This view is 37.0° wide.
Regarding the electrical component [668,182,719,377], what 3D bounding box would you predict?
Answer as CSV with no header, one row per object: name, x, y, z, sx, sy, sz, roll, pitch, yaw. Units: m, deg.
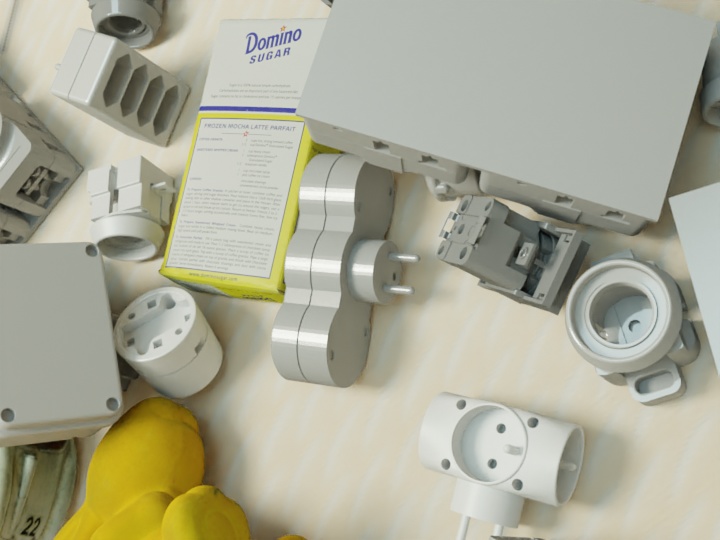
electrical component,0.224,0.043,0.496,0.105,0.060,0.186,-18,69,22

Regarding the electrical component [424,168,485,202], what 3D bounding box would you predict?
electrical component,0.069,-0.064,0.614,0.062,0.048,0.048,-2,75,19

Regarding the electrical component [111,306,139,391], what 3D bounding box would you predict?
electrical component,-0.163,0.062,0.696,0.040,0.040,0.078,22,87,29

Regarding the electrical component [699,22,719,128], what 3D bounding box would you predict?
electrical component,0.198,-0.103,0.563,0.040,0.040,0.046,-9,66,24

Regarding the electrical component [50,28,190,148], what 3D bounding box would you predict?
electrical component,-0.174,-0.126,0.729,0.076,0.083,0.047,20,86,29

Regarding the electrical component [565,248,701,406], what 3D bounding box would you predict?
electrical component,0.137,0.026,0.547,0.058,0.057,0.078,-22,68,20

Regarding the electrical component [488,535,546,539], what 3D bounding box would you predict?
electrical component,0.086,0.164,0.516,0.050,0.089,0.055,21,87,30

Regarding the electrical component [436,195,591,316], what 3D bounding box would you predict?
electrical component,0.079,-0.010,0.574,0.042,0.064,0.081,-66,19,-2

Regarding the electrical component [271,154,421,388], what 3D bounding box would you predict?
electrical component,0.000,0.000,0.625,0.074,0.052,0.138,5,79,28

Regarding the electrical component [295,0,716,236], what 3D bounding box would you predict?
electrical component,0.074,-0.096,0.565,0.186,0.060,0.105,17,83,7

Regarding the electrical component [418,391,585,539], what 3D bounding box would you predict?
electrical component,0.070,0.111,0.565,0.077,0.044,0.079,11,81,28

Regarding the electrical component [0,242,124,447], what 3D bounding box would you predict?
electrical component,-0.188,0.043,0.636,0.057,0.078,0.113,-35,62,56

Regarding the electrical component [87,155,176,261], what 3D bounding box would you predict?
electrical component,-0.154,-0.039,0.718,0.066,0.048,0.055,-13,63,23

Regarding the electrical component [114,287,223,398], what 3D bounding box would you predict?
electrical component,-0.117,0.046,0.665,0.055,0.047,0.055,-12,48,14

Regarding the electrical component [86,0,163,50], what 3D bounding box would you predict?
electrical component,-0.165,-0.191,0.764,0.066,0.048,0.055,-12,63,24

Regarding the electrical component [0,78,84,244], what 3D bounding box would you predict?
electrical component,-0.304,-0.096,0.799,0.105,0.060,0.186,-50,61,7
